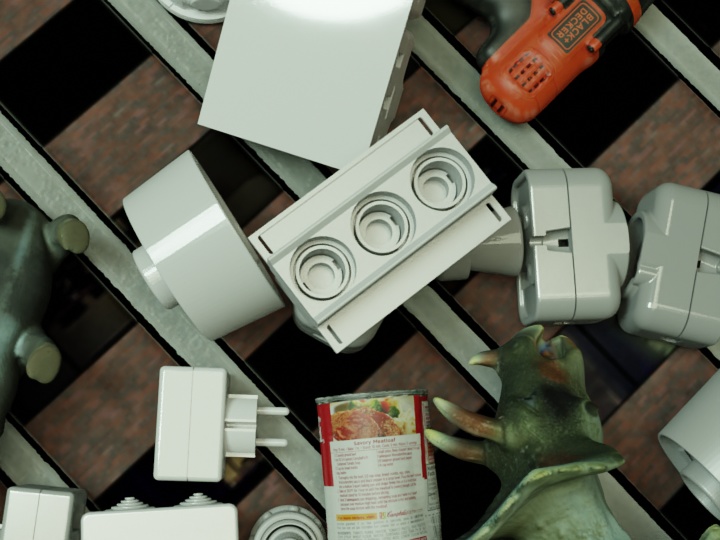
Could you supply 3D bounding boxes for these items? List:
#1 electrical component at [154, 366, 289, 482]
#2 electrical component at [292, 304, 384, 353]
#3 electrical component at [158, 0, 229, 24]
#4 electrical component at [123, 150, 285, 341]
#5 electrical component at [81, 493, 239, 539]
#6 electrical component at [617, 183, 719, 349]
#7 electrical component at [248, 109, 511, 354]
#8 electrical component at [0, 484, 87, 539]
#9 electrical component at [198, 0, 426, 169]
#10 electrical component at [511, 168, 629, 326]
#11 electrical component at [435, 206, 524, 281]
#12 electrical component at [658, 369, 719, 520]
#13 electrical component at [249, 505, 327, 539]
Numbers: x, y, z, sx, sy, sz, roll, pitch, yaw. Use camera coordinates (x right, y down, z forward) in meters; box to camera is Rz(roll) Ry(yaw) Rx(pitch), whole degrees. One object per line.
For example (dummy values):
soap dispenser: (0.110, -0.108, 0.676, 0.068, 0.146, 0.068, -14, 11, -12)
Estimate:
electrical component: (-0.081, 0.093, 0.645, 0.077, 0.047, 0.065, 2, 81, -4)
electrical component: (0.000, 0.000, 0.661, 0.054, 0.059, 0.095, 29, 80, 1)
electrical component: (-0.100, -0.204, 0.690, 0.080, 0.051, 0.080, 1, 81, -4)
electrical component: (-0.098, -0.009, 0.633, 0.060, 0.108, 0.108, -32, 85, -3)
electrical component: (-0.114, 0.182, 0.627, 0.100, 0.048, 0.099, -2, 81, -5)
electrical component: (0.198, -0.003, 0.680, 0.059, 0.053, 0.095, 13, 80, -2)
electrical component: (0.010, -0.020, 0.601, 0.121, 0.063, 0.078, -37, 85, -9)
electrical component: (-0.205, 0.166, 0.624, 0.076, 0.047, 0.083, 6, 80, -3)
electrical component: (-0.017, -0.163, 0.653, 0.105, 0.060, 0.186, 19, 102, 8)
electrical component: (0.132, -0.014, 0.676, 0.059, 0.053, 0.095, -2, 81, -5)
electrical component: (0.071, -0.016, 0.676, 0.055, 0.045, 0.045, -4, 81, -5)
electrical component: (0.228, 0.115, 0.643, 0.064, 0.099, 0.099, -39, 86, -3)
electrical component: (-0.042, 0.163, 0.630, 0.048, 0.062, 0.048, 1, 81, -4)
